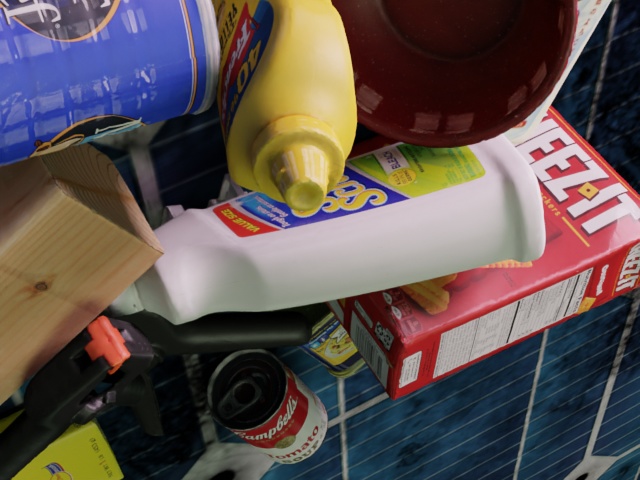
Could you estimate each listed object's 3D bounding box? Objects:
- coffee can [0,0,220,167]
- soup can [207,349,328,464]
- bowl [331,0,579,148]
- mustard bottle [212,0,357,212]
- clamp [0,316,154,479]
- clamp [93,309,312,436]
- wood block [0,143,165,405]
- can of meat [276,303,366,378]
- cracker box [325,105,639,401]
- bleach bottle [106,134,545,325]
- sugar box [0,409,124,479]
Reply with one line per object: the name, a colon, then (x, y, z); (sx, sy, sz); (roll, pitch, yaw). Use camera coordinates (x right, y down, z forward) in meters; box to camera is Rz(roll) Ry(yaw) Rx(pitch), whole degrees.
coffee can: (-0.131, -0.091, 0.494); (0.140, 0.103, 0.103); (-19, 142, -22)
soup can: (-0.040, 0.137, 0.866); (0.068, 0.068, 0.102); (-36, 146, 0)
bowl: (0.067, -0.136, 0.603); (0.162, 0.162, 0.055); (-64, 174, 34)
mustard bottle: (-0.020, -0.078, 0.522); (0.058, 0.191, 0.096); (11, 126, -20)
clamp: (-0.150, 0.095, 0.631); (0.120, 0.039, 0.172); (-38, 169, -25)
clamp: (-0.114, 0.068, 0.735); (0.165, 0.036, 0.209); (-31, 143, 16)
wood block: (-0.200, 0.032, 0.590); (0.206, 0.090, 0.090); (-42, 144, 8)
can of meat: (0.021, 0.050, 0.827); (0.102, 0.057, 0.083); (-40, 143, 7)
cracker box: (0.099, -0.009, 0.731); (0.213, 0.164, 0.072); (-22, 145, -19)
bleach bottle: (-0.004, 0.001, 0.627); (0.250, 0.102, 0.068); (-17, 122, -5)
sugar box: (-0.238, 0.178, 0.766); (0.176, 0.048, 0.093); (-28, 144, -14)
